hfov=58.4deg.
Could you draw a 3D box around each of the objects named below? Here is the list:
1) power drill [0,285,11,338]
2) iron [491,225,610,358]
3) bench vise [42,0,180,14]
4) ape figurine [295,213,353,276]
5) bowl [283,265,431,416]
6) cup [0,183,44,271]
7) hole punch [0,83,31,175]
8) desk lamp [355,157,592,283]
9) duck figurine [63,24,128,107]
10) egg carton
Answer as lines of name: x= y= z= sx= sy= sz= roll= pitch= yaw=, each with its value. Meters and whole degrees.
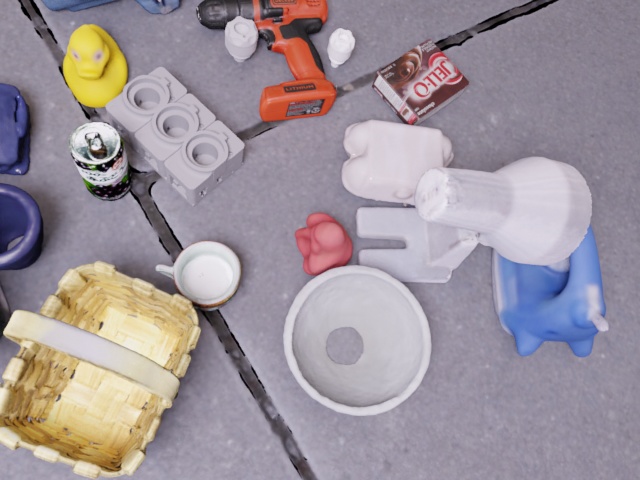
power drill: x=-0.371 y=0.034 z=0.536 sx=0.076 sy=0.208 sz=0.229 roll=-24 pitch=78 yaw=-17
iron: x=0.293 y=0.011 z=0.712 sx=0.119 sy=0.141 sz=0.258 roll=2 pitch=71 yaw=-10
bench vise: x=-0.255 y=-0.376 z=0.692 sx=0.208 sy=0.219 sz=0.121 roll=-28 pitch=79 yaw=-18
ape figurine: x=0.006 y=0.002 z=0.684 sx=0.076 sy=0.092 sz=0.078 roll=24 pitch=69 yaw=-2
bowl: x=0.038 y=0.118 z=0.660 sx=0.167 sy=0.074 sz=0.167 roll=4 pitch=71 yaw=-10
cup: x=-0.350 y=0.001 z=0.612 sx=0.118 sy=0.095 sz=0.091 roll=-17 pitch=75 yaw=-16
hole punch: x=-0.389 y=-0.134 z=0.652 sx=0.101 sy=0.091 sz=0.108 roll=-5 pitch=72 yaw=-13
desk lamp: x=0.164 y=-0.019 z=0.657 sx=0.203 sy=0.213 sz=0.118 roll=0 pitch=71 yaw=-11
duck figurine: x=-0.282 y=-0.229 z=0.708 sx=0.077 sy=0.086 sz=0.104 roll=-3 pitch=72 yaw=-12
egg carton: x=0.102 y=-0.098 z=0.749 sx=0.150 sy=0.069 sz=0.107 roll=5 pitch=71 yaw=-9
